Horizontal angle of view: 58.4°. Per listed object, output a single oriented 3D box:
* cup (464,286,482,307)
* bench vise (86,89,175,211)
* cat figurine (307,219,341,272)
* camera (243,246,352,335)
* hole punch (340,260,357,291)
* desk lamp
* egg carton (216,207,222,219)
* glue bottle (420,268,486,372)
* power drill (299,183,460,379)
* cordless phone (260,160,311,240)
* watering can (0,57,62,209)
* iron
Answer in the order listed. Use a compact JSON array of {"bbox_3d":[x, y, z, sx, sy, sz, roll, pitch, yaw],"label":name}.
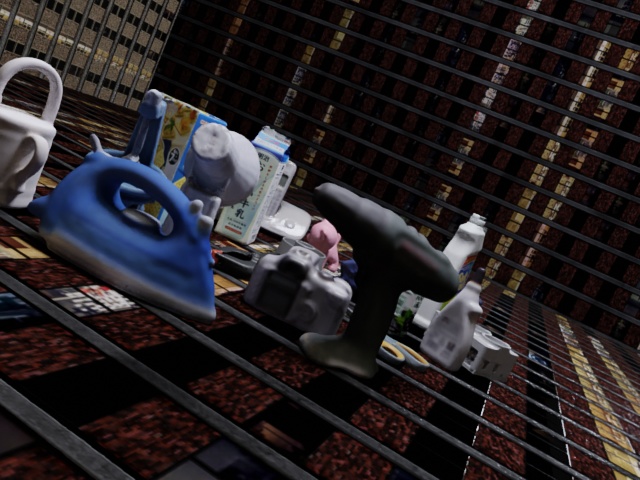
[{"bbox_3d":[0.298,0.146,1.280,0.117,0.095,0.092,31,10,37],"label":"cup"},{"bbox_3d":[-0.289,-0.126,0.868,0.122,0.220,0.206,20,9,-28],"label":"bench vise"},{"bbox_3d":[0.012,0.005,1.273,0.067,0.118,0.128,28,9,26],"label":"cat figurine"},{"bbox_3d":[-0.020,0.066,0.848,0.143,0.101,0.137,25,8,7],"label":"camera"},{"bbox_3d":[0.099,0.066,1.229,0.100,0.091,0.109,28,9,23],"label":"hole punch"},{"bbox_3d":[-0.176,-0.069,0.857,0.118,0.213,0.203,24,8,-1],"label":"desk lamp"},{"bbox_3d":[-0.249,-0.096,1.328,0.149,0.069,0.108,31,11,40],"label":"egg carton"},{"bbox_3d":[0.231,0.125,0.944,0.037,0.173,0.077,17,11,-42],"label":"glue bottle"},{"bbox_3d":[0.057,0.060,0.724,0.230,0.208,0.075,21,9,-22],"label":"power drill"},{"bbox_3d":[-0.079,-0.096,1.412,0.147,0.185,0.094,23,8,-6],"label":"cordless phone"},{"bbox_3d":[-0.413,-0.152,0.762,0.172,0.194,0.101,26,8,8],"label":"watering can"},{"bbox_3d":[-0.210,-0.019,0.691,0.258,0.141,0.119,26,8,12],"label":"iron"}]
